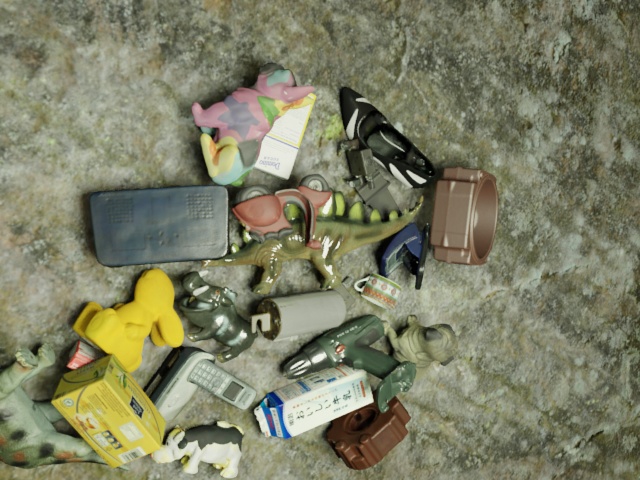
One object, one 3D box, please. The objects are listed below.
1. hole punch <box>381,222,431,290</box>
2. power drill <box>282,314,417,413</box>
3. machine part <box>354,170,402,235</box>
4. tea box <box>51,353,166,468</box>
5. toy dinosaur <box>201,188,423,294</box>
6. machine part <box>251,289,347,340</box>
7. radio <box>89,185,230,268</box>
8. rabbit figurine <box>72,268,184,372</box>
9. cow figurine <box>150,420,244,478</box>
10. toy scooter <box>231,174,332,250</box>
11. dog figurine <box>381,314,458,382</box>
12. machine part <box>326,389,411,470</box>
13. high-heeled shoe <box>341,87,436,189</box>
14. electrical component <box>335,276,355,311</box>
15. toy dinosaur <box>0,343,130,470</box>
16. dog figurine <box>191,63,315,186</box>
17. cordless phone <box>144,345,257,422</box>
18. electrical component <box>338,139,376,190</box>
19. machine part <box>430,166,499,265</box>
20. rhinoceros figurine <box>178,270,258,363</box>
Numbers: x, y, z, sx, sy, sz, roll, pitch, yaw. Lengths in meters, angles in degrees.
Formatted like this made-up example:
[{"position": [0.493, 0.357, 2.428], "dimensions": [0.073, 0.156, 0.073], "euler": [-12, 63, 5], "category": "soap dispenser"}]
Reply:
[{"position": [0.181, 0.030, 1.128], "dimensions": [0.092, 0.142, 0.116], "euler": [11, 64, 15], "category": "hole punch"}, {"position": [0.068, 0.248, 1.057], "dimensions": [0.232, 0.208, 0.085], "euler": [-30, 122, -29], "category": "power drill"}, {"position": [0.137, -0.077, 1.145], "dimensions": [0.084, 0.039, 0.138], "euler": [-40, 106, -20], "category": "machine part"}, {"position": [-0.338, 0.279, 0.874], "dimensions": [0.098, 0.068, 0.169], "euler": [-22, 116, 4], "category": "tea box"}, {"position": [-0.002, -0.003, 1.056], "dimensions": [0.471, 0.105, 0.198], "euler": [-6, 96, -20], "category": "toy dinosaur"}, {"position": [-0.033, 0.139, 1.021], "dimensions": [0.243, 0.079, 0.079], "euler": [-2, 95, -43], "category": "machine part"}, {"position": [-0.270, -0.023, 0.932], "dimensions": [0.230, 0.073, 0.131], "euler": [-4, 87, -7], "category": "radio"}, {"position": [-0.313, 0.134, 0.942], "dimensions": [0.162, 0.122, 0.173], "euler": [43, 59, -22], "category": "rabbit figurine"}, {"position": [-0.228, 0.385, 1.014], "dimensions": [0.167, 0.068, 0.098], "euler": [20, 81, -25], "category": "cow figurine"}, {"position": [-0.059, -0.039, 0.958], "dimensions": [0.184, 0.075, 0.135], "euler": [-13, 82, -12], "category": "toy scooter"}, {"position": [0.212, 0.248, 1.117], "dimensions": [0.121, 0.191, 0.172], "euler": [-19, 102, -20], "category": "dog figurine"}, {"position": [0.096, 0.378, 1.093], "dimensions": [0.179, 0.179, 0.056], "euler": [-36, 103, -16], "category": "machine part"}, {"position": [0.135, -0.206, 1.076], "dimensions": [0.086, 0.145, 0.248], "euler": [-43, 110, -14], "category": "high-heeled shoe"}, {"position": [0.043, 0.122, 1.129], "dimensions": [0.094, 0.021, 0.063], "euler": [-44, 108, -14], "category": "electrical component"}, {"position": [-0.497, 0.290, 0.879], "dimensions": [0.192, 0.131, 0.404], "euler": [-27, 108, -6], "category": "toy dinosaur"}, {"position": [-0.108, -0.208, 0.955], "dimensions": [0.219, 0.108, 0.191], "euler": [-17, 85, 0], "category": "dog figurine"}, {"position": [-0.221, 0.291, 1.005], "dimensions": [0.184, 0.089, 0.146], "euler": [39, 79, -24], "category": "cordless phone"}, {"position": [0.074, -0.152, 1.087], "dimensions": [0.045, 0.078, 0.102], "euler": [-19, 110, -20], "category": "electrical component"}, {"position": [0.313, -0.048, 1.141], "dimensions": [0.201, 0.087, 0.200], "euler": [5, 93, -56], "category": "machine part"}, {"position": [-0.191, 0.138, 0.983], "dimensions": [0.112, 0.073, 0.190], "euler": [-33, 116, 9], "category": "rhinoceros figurine"}]
